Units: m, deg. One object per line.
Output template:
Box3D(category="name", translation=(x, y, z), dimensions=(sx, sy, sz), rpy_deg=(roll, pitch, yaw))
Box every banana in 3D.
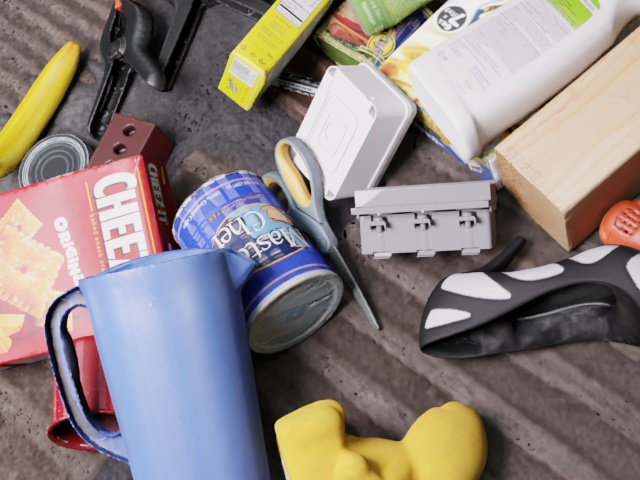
Box3D(category="banana", translation=(-0.313, -0.132, 1.156), dimensions=(0.070, 0.037, 0.197), rpy_deg=(-33, 28, 51))

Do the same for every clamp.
Box3D(category="clamp", translation=(-0.136, -0.266, 1.177), dimensions=(0.164, 0.036, 0.210), rpy_deg=(-28, 64, 2))
Box3D(category="clamp", translation=(-0.216, -0.192, 1.160), dimensions=(0.120, 0.039, 0.171), rpy_deg=(-33, 47, 24))

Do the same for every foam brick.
Box3D(category="foam brick", translation=(-0.197, -0.083, 1.103), dimensions=(0.053, 0.051, 0.078), rpy_deg=(17, 72, 23))

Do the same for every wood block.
Box3D(category="wood block", translation=(0.264, -0.099, 0.940), dimensions=(0.206, 0.090, 0.090), rpy_deg=(-40, 62, -3))

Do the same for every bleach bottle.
Box3D(category="bleach bottle", translation=(0.207, -0.178, 0.935), dimensions=(0.251, 0.068, 0.103), rpy_deg=(-32, 62, -1))

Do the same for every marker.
Box3D(category="marker", translation=(-0.023, -0.162, 1.102), dimensions=(0.121, 0.020, 0.020), rpy_deg=(19, 73, 24))

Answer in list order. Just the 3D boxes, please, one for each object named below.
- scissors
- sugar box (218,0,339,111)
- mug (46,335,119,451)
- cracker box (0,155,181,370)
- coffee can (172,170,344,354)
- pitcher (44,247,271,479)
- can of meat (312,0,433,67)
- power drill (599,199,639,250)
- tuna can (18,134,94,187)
Box3D(category="scissors", translation=(-0.007, 0.001, 1.016), dimensions=(0.096, 0.016, 0.202), rpy_deg=(-27, 81, 51))
Box3D(category="sugar box", translation=(-0.029, -0.219, 1.068), dimensions=(0.048, 0.093, 0.176), rpy_deg=(36, 70, -3))
Box3D(category="mug", translation=(-0.192, 0.138, 0.983), dimensions=(0.117, 0.093, 0.081), rpy_deg=(-7, 59, -1))
Box3D(category="cracker box", translation=(-0.242, 0.024, 1.030), dimensions=(0.214, 0.072, 0.164), rpy_deg=(-15, 83, 12))
Box3D(category="coffee can", translation=(-0.058, 0.019, 0.982), dimensions=(0.103, 0.102, 0.140), rpy_deg=(-37, 61, -1))
Box3D(category="pitcher", translation=(-0.123, 0.132, 0.894), dimensions=(0.149, 0.144, 0.243), rpy_deg=(-10, 92, 49))
Box3D(category="can of meat", translation=(0.055, -0.209, 1.079), dimensions=(0.102, 0.057, 0.084), rpy_deg=(36, 83, 28))
Box3D(category="power drill", translation=(0.359, -0.023, 0.893), dimensions=(0.185, 0.057, 0.187), rpy_deg=(38, 81, 28))
Box3D(category="tuna can", translation=(-0.275, -0.069, 1.132), dimensions=(0.086, 0.033, 0.086), rpy_deg=(-7, 64, 15))
